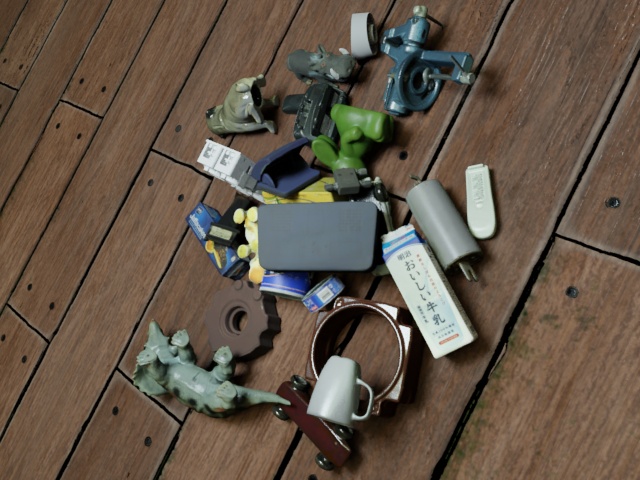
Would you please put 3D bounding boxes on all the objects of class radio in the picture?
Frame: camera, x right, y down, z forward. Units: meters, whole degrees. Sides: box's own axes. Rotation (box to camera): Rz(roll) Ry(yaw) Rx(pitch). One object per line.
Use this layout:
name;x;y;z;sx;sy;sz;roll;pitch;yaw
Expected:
radio;-0.002;-0.003;1.017;0.230;0.073;0.131;-1;82;14

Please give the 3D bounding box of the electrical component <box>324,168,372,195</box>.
electrical component;0.052;-0.117;1.053;0.094;0.021;0.063;-8;48;-9

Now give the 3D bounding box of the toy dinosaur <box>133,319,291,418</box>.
toy dinosaur;-0.245;0.302;1.122;0.405;0.192;0.131;25;52;19

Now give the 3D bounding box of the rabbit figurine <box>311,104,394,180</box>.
rabbit figurine;0.063;-0.186;1.104;0.159;0.121;0.170;12;103;4

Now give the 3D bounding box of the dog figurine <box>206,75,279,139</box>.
dog figurine;-0.214;-0.312;1.282;0.191;0.172;0.121;-4;61;21

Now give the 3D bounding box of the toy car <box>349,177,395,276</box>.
toy car;0.111;-0.028;1.064;0.074;0.056;0.201;-18;73;24

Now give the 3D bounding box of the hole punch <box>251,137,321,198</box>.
hole punch;-0.077;-0.154;1.103;0.142;0.092;0.116;-37;32;-26

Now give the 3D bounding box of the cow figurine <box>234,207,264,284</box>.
cow figurine;-0.128;0.012;1.178;0.068;0.098;0.167;-11;84;33

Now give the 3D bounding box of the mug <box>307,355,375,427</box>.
mug;0.040;0.253;0.905;0.110;0.080;0.107;0;66;35

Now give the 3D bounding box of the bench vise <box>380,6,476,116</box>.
bench vise;0.217;-0.351;1.067;0.241;0.128;0.223;28;96;50

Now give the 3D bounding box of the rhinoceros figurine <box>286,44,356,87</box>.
rhinoceros figurine;0.007;-0.397;1.218;0.191;0.112;0.073;24;84;41

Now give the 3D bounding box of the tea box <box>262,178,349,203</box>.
tea box;-0.026;-0.075;1.128;0.170;0.098;0.068;1;34;30

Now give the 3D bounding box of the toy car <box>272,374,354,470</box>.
toy car;-0.012;0.344;1.020;0.202;0.053;0.089;35;97;37

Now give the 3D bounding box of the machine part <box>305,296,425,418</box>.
machine part;0.080;0.212;0.992;0.202;0.087;0.201;7;77;29

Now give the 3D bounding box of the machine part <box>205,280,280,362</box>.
machine part;-0.171;0.176;1.162;0.179;0.056;0.179;-9;71;27

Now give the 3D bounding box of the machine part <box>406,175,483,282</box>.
machine part;0.227;-0.026;0.993;0.079;0.079;0.243;-33;60;16

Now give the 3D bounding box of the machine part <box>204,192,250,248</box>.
machine part;-0.202;-0.046;1.215;0.084;0.039;0.139;11;58;19

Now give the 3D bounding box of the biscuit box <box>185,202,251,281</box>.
biscuit box;-0.238;0.001;1.253;0.063;0.059;0.203;-45;58;9

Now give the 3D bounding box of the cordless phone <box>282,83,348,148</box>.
cordless phone;-0.035;-0.284;1.234;0.184;0.088;0.146;10;80;42
